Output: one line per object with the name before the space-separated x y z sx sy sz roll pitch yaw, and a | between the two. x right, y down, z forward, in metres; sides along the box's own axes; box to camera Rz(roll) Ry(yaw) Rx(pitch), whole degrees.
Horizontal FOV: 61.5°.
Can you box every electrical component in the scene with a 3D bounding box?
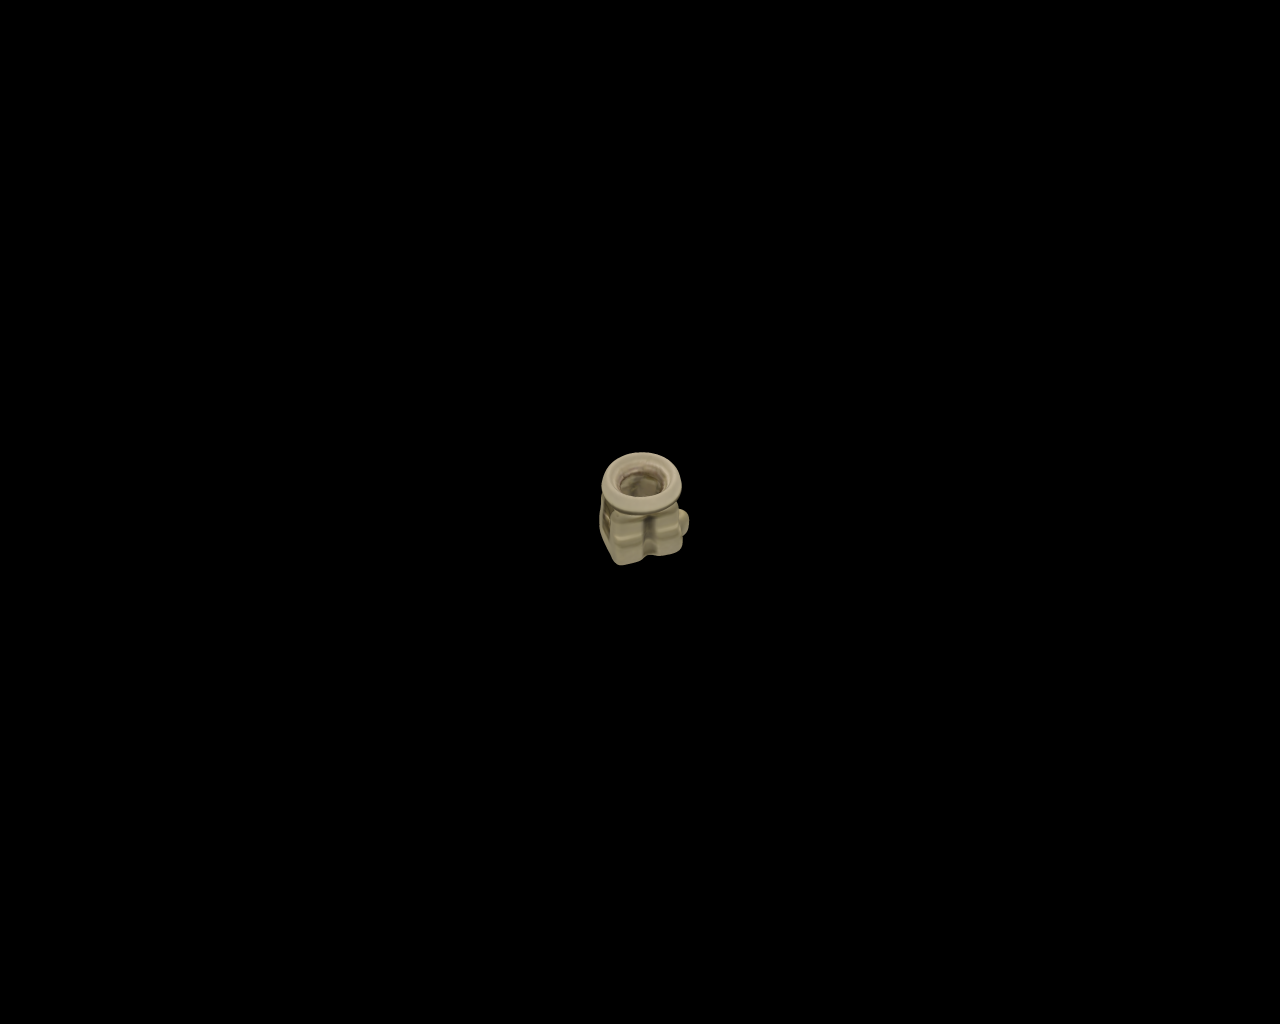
electrical component | 0.001 -0.003 0.650 0.066 0.055 0.048 -14 44 -15
